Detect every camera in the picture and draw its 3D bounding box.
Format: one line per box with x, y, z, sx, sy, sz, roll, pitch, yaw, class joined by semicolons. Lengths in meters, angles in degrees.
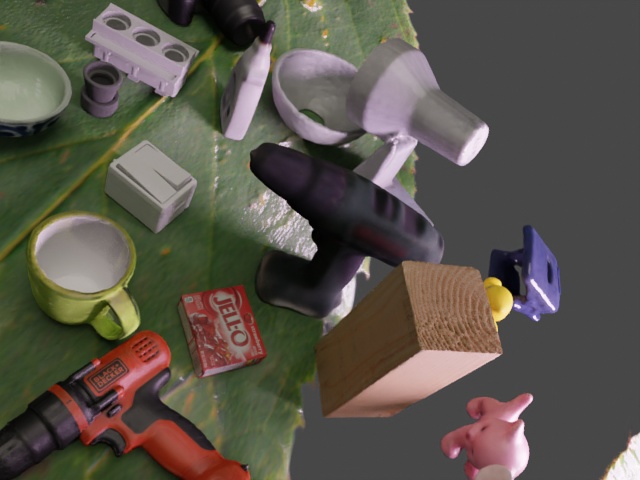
-0.149;-0.366;0.857;0.143;0.100;0.136;-20;70;-35;camera

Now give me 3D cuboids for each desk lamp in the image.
0.112;-0.125;0.760;0.118;0.213;0.203;-31;76;-38;desk lamp

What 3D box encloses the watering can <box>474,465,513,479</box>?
0.223;0.289;0.558;0.173;0.193;0.101;20;52;-14;watering can

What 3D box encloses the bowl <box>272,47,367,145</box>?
-0.001;-0.197;0.839;0.168;0.074;0.167;13;54;-19;bowl

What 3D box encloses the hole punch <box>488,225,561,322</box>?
0.309;0.047;0.828;0.101;0.091;0.109;25;51;-11;hole punch

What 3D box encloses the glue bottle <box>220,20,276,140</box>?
-0.090;-0.211;0.739;0.037;0.173;0.078;8;56;-22;glue bottle

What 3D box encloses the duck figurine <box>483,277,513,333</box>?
0.215;0.096;0.751;0.077;0.086;0.104;26;51;-10;duck figurine

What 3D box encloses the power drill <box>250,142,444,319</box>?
0.006;0.002;0.625;0.230;0.208;0.075;18;53;-16;power drill

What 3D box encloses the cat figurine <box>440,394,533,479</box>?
0.200;0.220;0.642;0.067;0.117;0.128;45;51;6;cat figurine
